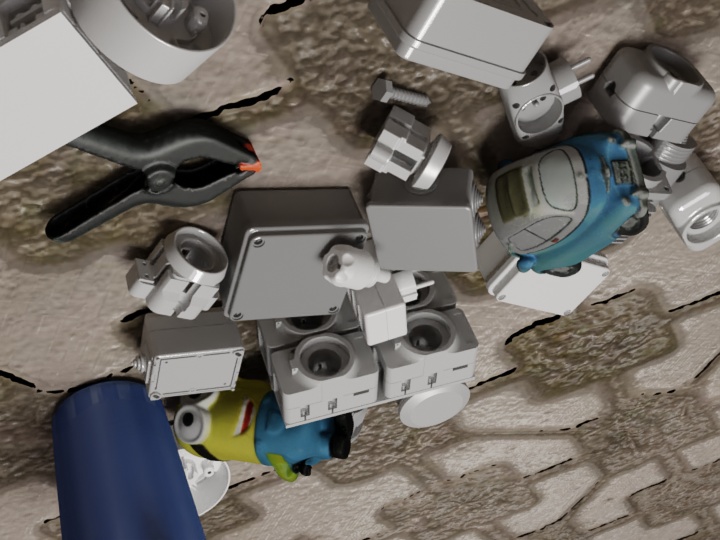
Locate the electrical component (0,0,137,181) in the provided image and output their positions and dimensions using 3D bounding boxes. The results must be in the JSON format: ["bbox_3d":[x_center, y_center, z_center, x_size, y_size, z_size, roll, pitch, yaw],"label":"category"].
[{"bbox_3d":[-0.238,-0.120,0.703,0.150,0.061,0.089,-28,142,6],"label":"electrical component"}]

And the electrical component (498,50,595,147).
[{"bbox_3d":[0.155,-0.149,0.881,0.079,0.044,0.077,-26,142,4],"label":"electrical component"}]

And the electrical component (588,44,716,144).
[{"bbox_3d":[0.252,-0.152,0.918,0.095,0.053,0.059,6,134,-32],"label":"electrical component"}]

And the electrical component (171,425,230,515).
[{"bbox_3d":[-0.187,0.207,1.114,0.099,0.064,0.099,-14,141,-11],"label":"electrical component"}]

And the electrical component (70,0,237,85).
[{"bbox_3d":[-0.129,-0.169,0.675,0.099,0.099,0.064,19,132,-41],"label":"electrical component"}]

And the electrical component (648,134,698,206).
[{"bbox_3d":[0.280,-0.100,1.002,0.043,0.043,0.081,3,136,-29],"label":"electrical component"}]

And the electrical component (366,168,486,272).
[{"bbox_3d":[0.057,-0.044,0.928,0.100,0.048,0.099,2,143,12],"label":"electrical component"}]

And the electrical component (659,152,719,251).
[{"bbox_3d":[0.329,-0.063,1.057,0.054,0.059,0.095,-33,141,12],"label":"electrical component"}]

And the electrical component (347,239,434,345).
[{"bbox_3d":[0.029,0.014,0.978,0.076,0.083,0.047,-17,142,-8],"label":"electrical component"}]

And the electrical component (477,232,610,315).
[{"bbox_3d":[0.178,-0.006,1.051,0.113,0.057,0.078,13,130,-37],"label":"electrical component"}]

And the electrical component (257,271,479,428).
[{"bbox_3d":[0.005,0.067,1.011,0.186,0.105,0.060,-13,141,-13],"label":"electrical component"}]

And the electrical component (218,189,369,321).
[{"bbox_3d":[-0.061,-0.013,0.923,0.109,0.056,0.108,-3,138,-24],"label":"electrical component"}]

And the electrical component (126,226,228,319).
[{"bbox_3d":[-0.147,0.001,0.897,0.078,0.058,0.057,14,132,-37],"label":"electrical component"}]

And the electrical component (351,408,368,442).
[{"bbox_3d":[-0.031,0.137,1.098,0.080,0.080,0.051,-1,131,-26],"label":"electrical component"}]

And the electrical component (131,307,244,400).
[{"bbox_3d":[-0.160,0.072,0.970,0.096,0.061,0.061,-4,138,-22],"label":"electrical component"}]

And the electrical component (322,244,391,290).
[{"bbox_3d":[0.000,0.000,0.893,0.061,0.035,0.035,14,129,-41],"label":"electrical component"}]

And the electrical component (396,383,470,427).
[{"bbox_3d":[0.074,0.130,1.165,0.080,0.051,0.080,-14,141,-11],"label":"electrical component"}]

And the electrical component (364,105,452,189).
[{"bbox_3d":[0.040,-0.096,0.866,0.055,0.066,0.048,28,127,-6],"label":"electrical component"}]

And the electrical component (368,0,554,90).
[{"bbox_3d":[0.071,-0.182,0.772,0.113,0.078,0.057,9,129,-34],"label":"electrical component"}]
